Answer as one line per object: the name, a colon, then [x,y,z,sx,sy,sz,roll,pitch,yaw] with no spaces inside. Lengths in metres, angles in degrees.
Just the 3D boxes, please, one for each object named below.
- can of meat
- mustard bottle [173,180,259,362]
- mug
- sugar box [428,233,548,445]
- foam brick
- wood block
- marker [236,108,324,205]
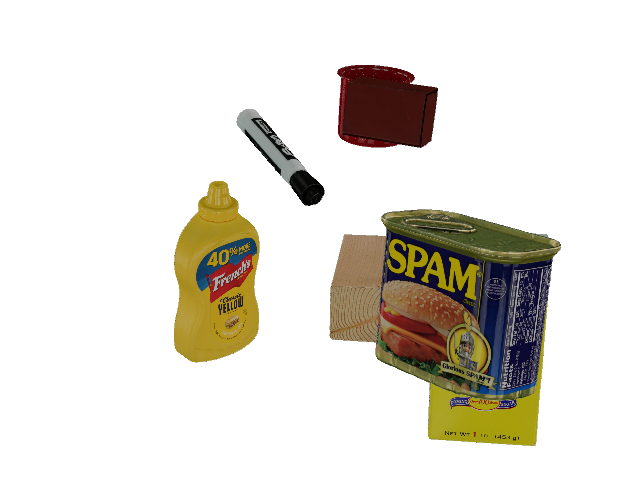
can of meat: [0.077,0.034,0.591,0.057,0.084,0.102,-6,17,-39]
mustard bottle: [-0.107,0.028,1.112,0.096,0.192,0.058,-19,35,-36]
mug: [0.071,-0.165,1.297,0.093,0.081,0.117,18,26,30]
sugar box: [0.138,0.081,0.885,0.093,0.176,0.048,2,21,6]
foam brick: [0.065,-0.120,0.995,0.078,0.051,0.053,11,17,16]
wood block: [0.070,0.070,1.645,0.091,0.090,0.206,3,22,6]
marker: [-0.030,-0.062,0.793,0.020,0.020,0.121,0,33,-33]
